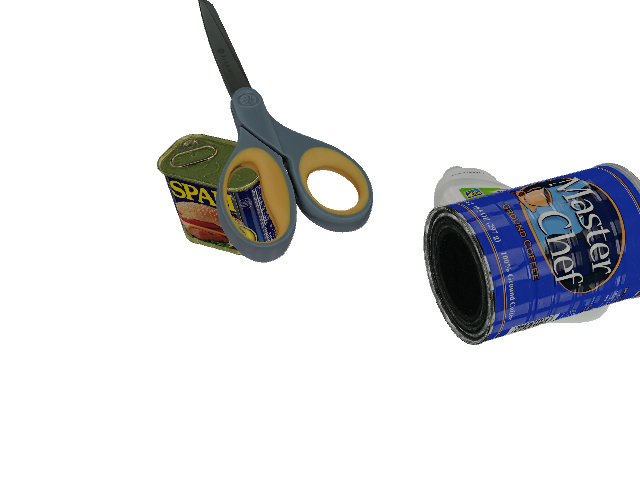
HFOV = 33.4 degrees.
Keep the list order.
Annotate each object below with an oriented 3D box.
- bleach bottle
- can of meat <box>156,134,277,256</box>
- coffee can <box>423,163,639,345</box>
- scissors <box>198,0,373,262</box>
[{"bbox_3d":[0.175,-0.011,1.002,0.102,0.068,0.251,0,25,-13],"label":"bleach bottle"},{"bbox_3d":[-0.083,-0.038,0.931,0.102,0.084,0.057,15,48,29],"label":"can of meat"},{"bbox_3d":[0.160,0.009,0.774,0.140,0.103,0.103,-14,4,-16],"label":"coffee can"},{"bbox_3d":[-0.023,-0.072,0.624,0.096,0.202,0.016,1,-36,-8],"label":"scissors"}]
